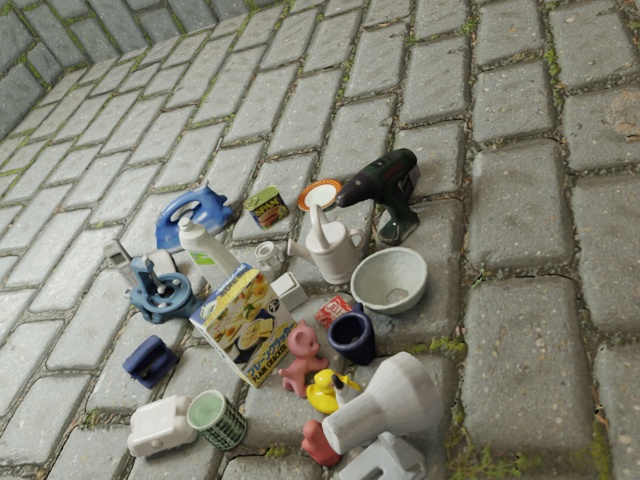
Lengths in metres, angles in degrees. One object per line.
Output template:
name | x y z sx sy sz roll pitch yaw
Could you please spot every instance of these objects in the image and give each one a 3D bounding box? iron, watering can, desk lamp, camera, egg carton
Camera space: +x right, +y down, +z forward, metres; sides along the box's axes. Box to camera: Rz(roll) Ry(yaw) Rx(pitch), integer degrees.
iron | -0.387 -0.066 1.641 0.258 0.142 0.118 -31 39 -3
watering can | 0.012 0.006 1.285 0.173 0.195 0.100 -30 39 -2
desk lamp | 0.101 0.302 0.895 0.203 0.214 0.117 -38 40 -11
camera | 0.165 -0.162 1.452 0.136 0.101 0.143 3 48 33
egg carton | -0.321 0.383 1.172 0.150 0.070 0.107 -22 39 9

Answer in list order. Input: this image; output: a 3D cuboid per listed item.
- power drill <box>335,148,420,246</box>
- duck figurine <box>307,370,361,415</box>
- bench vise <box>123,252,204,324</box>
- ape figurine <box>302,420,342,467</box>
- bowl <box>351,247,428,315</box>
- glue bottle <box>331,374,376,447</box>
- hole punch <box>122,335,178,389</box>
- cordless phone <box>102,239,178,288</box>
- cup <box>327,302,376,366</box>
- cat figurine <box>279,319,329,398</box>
power drill | 0.146 -0.091 1.300 0.075 0.209 0.230 23 61 44
duck figurine | 0.018 0.276 1.074 0.104 0.086 0.077 -9 43 23
bench vise | -0.412 0.125 1.386 0.207 0.220 0.121 -16 41 15
ape figurine | 0.001 0.347 1.002 0.077 0.092 0.076 -17 40 14
bowl | 0.153 0.098 1.197 0.167 0.075 0.167 -16 41 15
glue bottle | 0.054 0.281 0.978 0.037 0.174 0.078 -18 40 13
hole punch | -0.405 0.272 1.324 0.100 0.091 0.109 21 60 43
cordless phone | -0.477 0.059 1.525 0.147 0.185 0.094 -26 39 3
cup | 0.074 0.191 1.126 0.091 0.095 0.118 -4 45 27
cat figurine | -0.040 0.227 1.136 0.067 0.118 0.128 10 53 38
